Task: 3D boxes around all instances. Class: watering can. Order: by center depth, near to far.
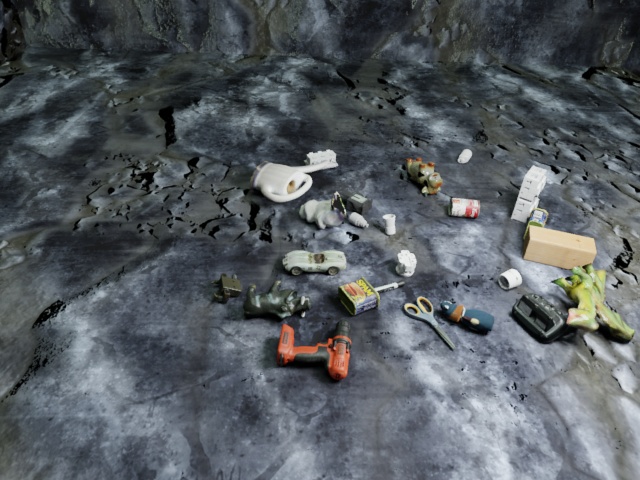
[{"bbox_3d":[-0.125,-0.247,2.003,0.225,0.101,0.354,18,39,21],"label":"watering can"}]

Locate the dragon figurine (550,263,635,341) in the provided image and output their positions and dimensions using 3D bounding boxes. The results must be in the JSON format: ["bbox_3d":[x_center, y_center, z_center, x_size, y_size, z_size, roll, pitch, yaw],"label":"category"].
[{"bbox_3d":[0.824,0.190,1.516,0.411,0.120,0.247,-1,54,-38],"label":"dragon figurine"}]

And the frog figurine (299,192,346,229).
[{"bbox_3d":[0.006,-0.092,1.835,0.158,0.121,0.141,-24,38,23],"label":"frog figurine"}]
